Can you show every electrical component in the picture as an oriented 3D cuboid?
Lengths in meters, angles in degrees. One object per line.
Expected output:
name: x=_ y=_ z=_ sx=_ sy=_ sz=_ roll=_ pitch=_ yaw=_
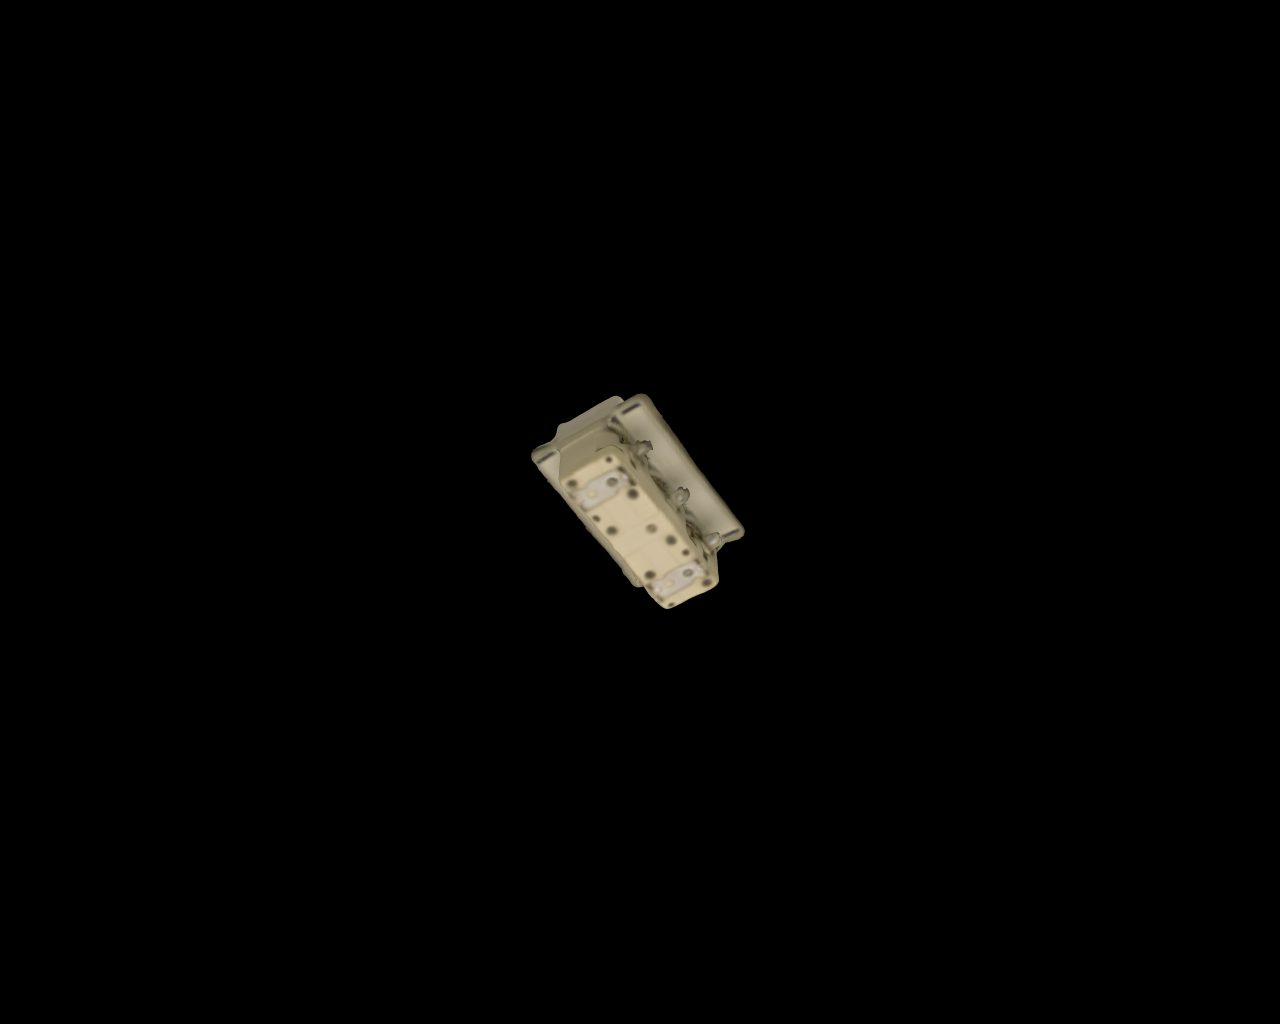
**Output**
electrical component: x=0.001 y=-0.003 z=0.650 sx=0.078 sy=0.121 sz=0.063 roll=-27 pitch=32 yaw=18
